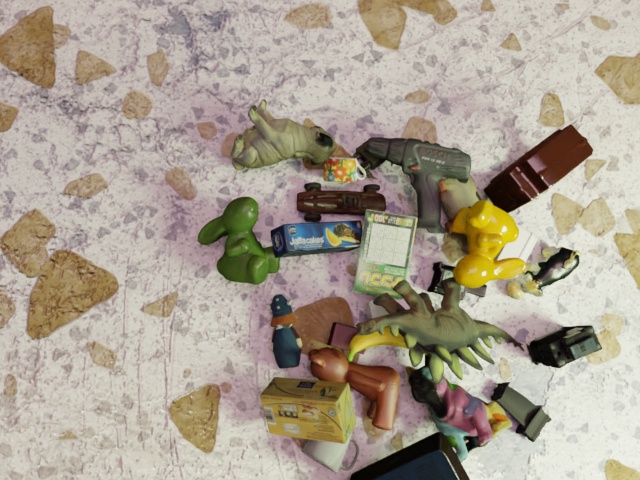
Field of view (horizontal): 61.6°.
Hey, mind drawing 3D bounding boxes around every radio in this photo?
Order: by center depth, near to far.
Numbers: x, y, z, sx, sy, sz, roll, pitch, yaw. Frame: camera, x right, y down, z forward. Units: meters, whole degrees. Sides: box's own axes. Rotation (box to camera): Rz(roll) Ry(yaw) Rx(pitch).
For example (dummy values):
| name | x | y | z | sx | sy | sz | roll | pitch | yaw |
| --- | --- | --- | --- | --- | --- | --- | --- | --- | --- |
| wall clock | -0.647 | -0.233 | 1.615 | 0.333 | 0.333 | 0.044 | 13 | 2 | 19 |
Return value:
| name | x | y | z | sx | sy | sz | roll | pitch | yaw |
| --- | --- | --- | --- | --- | --- | --- | --- | --- | --- |
| radio | 0.176 | 0.491 | 1.060 | 0.229 | 0.073 | 0.131 | -34 | 88 | 19 |

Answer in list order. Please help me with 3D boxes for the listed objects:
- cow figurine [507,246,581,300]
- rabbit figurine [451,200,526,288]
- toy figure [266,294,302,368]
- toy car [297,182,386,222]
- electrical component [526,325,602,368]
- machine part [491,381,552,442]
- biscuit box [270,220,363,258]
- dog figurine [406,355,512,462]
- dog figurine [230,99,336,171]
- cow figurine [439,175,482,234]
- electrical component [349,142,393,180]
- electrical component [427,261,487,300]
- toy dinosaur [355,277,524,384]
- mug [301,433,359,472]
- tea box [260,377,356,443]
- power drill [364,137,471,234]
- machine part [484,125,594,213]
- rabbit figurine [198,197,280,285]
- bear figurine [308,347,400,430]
| name | x | y | z | sx | sy | sz | roll | pitch | yaw |
| --- | --- | --- | --- | --- | --- | --- | --- | --- | --- |
| cow figurine | 0.506 | 0.079 | 1.207 | 0.167 | 0.098 | 0.068 | -36 | 93 | -12 |
| rabbit figurine | 0.337 | 0.027 | 1.117 | 0.162 | 0.122 | 0.173 | 33 | 70 | -16 |
| toy figure | -0.076 | 0.191 | 1.133 | 0.064 | 0.058 | 0.154 | -5 | 77 | -14 |
| toy car | 0.050 | -0.083 | 1.197 | 0.202 | 0.053 | 0.089 | 3 | 84 | -8 |
| electrical component | 0.534 | 0.230 | 1.167 | 0.115 | 0.134 | 0.058 | -22 | 84 | -8 |
| machine part | 0.439 | 0.373 | 1.181 | 0.139 | 0.039 | 0.084 | 45 | 83 | 0 |
| biscuit box | -0.002 | -0.003 | 1.131 | 0.202 | 0.063 | 0.059 | -4 | 80 | -35 |
| dog figurine | 0.280 | 0.334 | 1.131 | 0.191 | 0.108 | 0.219 | -3 | 52 | -48 |
| dog figurine | -0.081 | -0.190 | 1.158 | 0.190 | 0.172 | 0.121 | 31 | 36 | -3 |
| cow figurine | 0.346 | -0.063 | 1.219 | 0.127 | 0.085 | 0.195 | -23 | 84 | -4 |
| electrical component | 0.123 | -0.186 | 1.229 | 0.102 | 0.045 | 0.078 | -43 | 60 | -14 |
| electrical component | 0.309 | 0.097 | 1.202 | 0.119 | 0.048 | 0.075 | 14 | 80 | -6 |
| toy dinosaur | 0.260 | 0.183 | 1.094 | 0.471 | 0.105 | 0.198 | 2 | 59 | -37 |
| mug | 0.033 | 0.411 | 1.100 | 0.110 | 0.080 | 0.107 | 29 | 69 | 3 |
| tea box | -0.023 | 0.331 | 1.056 | 0.170 | 0.068 | 0.098 | -1 | 110 | 24 |
| power drill | 0.204 | -0.115 | 1.164 | 0.232 | 0.086 | 0.207 | 5 | 86 | 10 |
| machine part | 0.477 | -0.154 | 1.188 | 0.201 | 0.201 | 0.087 | -35 | 84 | -11 |
| rabbit figurine | -0.163 | -0.009 | 1.116 | 0.159 | 0.121 | 0.170 | 6 | 107 | 27 |
| bear figurine | 0.061 | 0.297 | 1.102 | 0.196 | 0.120 | 0.132 | 13 | 83 | -4 |
